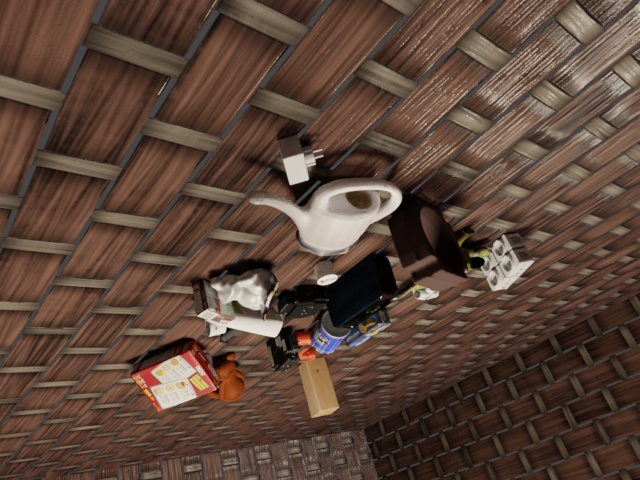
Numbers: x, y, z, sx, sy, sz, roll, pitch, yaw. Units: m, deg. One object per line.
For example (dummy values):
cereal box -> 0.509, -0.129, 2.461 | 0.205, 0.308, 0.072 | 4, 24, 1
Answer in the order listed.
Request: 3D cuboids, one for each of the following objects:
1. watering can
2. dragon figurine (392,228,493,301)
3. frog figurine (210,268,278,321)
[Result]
watering can -> 0.003, -0.054, 1.075 | 0.348, 0.106, 0.219 | -5, 149, -23
dragon figurine -> 0.343, 0.101, 1.485 | 0.413, 0.124, 0.238 | -26, 159, -18
frog figurine -> -0.191, 0.119, 1.298 | 0.159, 0.125, 0.135 | 22, 155, 3
